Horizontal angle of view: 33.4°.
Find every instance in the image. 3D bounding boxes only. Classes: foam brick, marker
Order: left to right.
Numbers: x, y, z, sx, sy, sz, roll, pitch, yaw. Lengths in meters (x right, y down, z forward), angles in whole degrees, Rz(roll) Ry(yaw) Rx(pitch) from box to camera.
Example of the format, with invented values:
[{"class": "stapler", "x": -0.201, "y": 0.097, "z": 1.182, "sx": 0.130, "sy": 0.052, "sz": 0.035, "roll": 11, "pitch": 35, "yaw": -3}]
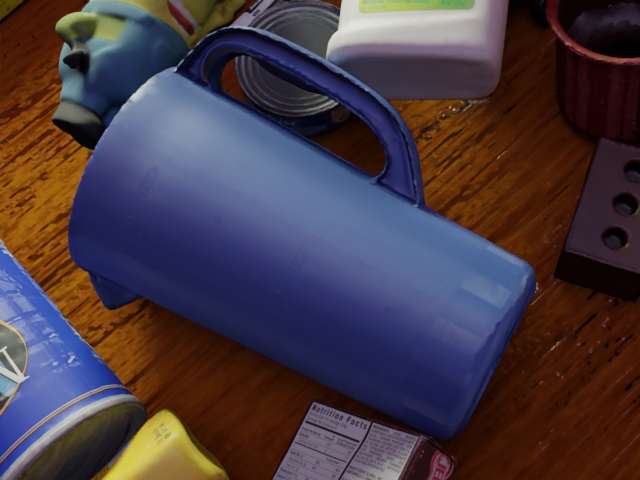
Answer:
[{"class": "marker", "x": -0.015, "y": -0.179, "z": 0.727, "sx": 0.020, "sy": 0.020, "sz": 0.121, "roll": 39, "pitch": 78, "yaw": 18}, {"class": "foam brick", "x": 0.176, "y": -0.012, "z": 0.626, "sx": 0.053, "sy": 0.051, "sz": 0.078, "roll": 18, "pitch": 72, "yaw": 12}]

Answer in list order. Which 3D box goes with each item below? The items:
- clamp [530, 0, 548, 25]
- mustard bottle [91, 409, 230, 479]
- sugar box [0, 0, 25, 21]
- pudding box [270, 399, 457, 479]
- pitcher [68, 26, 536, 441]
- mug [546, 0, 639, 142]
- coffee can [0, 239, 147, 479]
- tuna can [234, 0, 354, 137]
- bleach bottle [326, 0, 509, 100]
[{"class": "clamp", "x": 0.231, "y": -0.236, "z": 0.699, "sx": 0.165, "sy": 0.036, "sz": 0.210, "roll": 1, "pitch": 65, "yaw": 26}, {"class": "mustard bottle", "x": -0.135, "y": 0.173, "z": 0.566, "sx": 0.191, "sy": 0.096, "sz": 0.058, "roll": -41, "pitch": 92, "yaw": -9}, {"class": "sugar box", "x": -0.239, "y": -0.205, "z": 0.748, "sx": 0.176, "sy": 0.048, "sz": 0.093, "roll": -43, "pitch": 72, "yaw": -11}, {"class": "pudding box", "x": 0.009, "y": 0.149, "z": 0.569, "sx": 0.090, "sy": 0.039, "sz": 0.113, "roll": 9, "pitch": 63, "yaw": 50}, {"class": "pitcher", "x": -0.004, "y": 0.001, "z": 0.598, "sx": 0.243, "sy": 0.149, "sz": 0.144, "roll": 27, "pitch": 57, "yaw": 12}, {"class": "mug", "x": 0.186, "y": -0.104, "z": 0.634, "sx": 0.093, "sy": 0.081, "sz": 0.117, "roll": -17, "pitch": 55, "yaw": 1}, {"class": "coffee can", "x": -0.181, "y": 0.079, "z": 0.604, "sx": 0.102, "sy": 0.103, "sz": 0.140, "roll": -42, "pitch": 71, "yaw": -10}, {"class": "tuna can", "x": -0.011, "y": -0.111, "z": 0.693, "sx": 0.086, "sy": 0.034, "sz": 0.086, "roll": -2, "pitch": 69, "yaw": 5}, {"class": "bleach bottle", "x": 0.066, "y": -0.210, "z": 0.640, "sx": 0.102, "sy": 0.068, "sz": 0.251, "roll": 2, "pitch": 73, "yaw": 10}]
